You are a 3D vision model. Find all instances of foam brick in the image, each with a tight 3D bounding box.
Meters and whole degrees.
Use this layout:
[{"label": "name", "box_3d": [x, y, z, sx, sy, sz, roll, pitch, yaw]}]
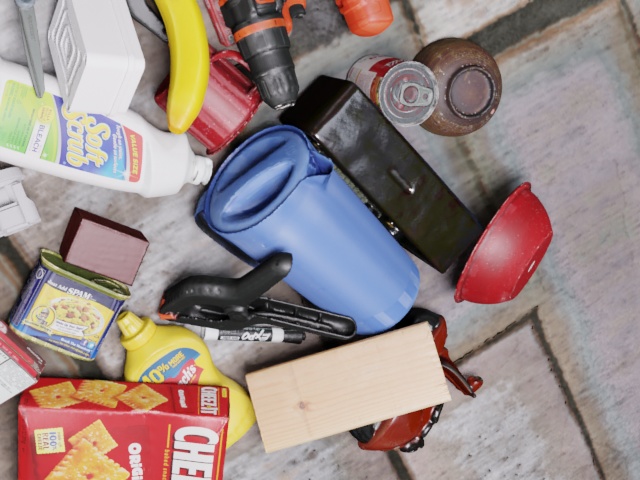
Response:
[{"label": "foam brick", "box_3d": [-0.225, 0.007, 1.110, 0.078, 0.053, 0.051, 22, 96, -23]}]

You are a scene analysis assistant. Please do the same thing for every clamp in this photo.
[{"label": "clamp", "box_3d": [-0.161, -0.282, 1.061, 0.120, 0.039, 0.171, -22, 114, 5]}, {"label": "clamp", "box_3d": [-0.082, 0.060, 1.110, 0.164, 0.210, 0.036, 58, 37, -53]}]

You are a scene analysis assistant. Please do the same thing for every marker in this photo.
[{"label": "marker", "box_3d": [-0.074, 0.107, 1.208, 0.121, 0.020, 0.020, 5, 102, -21]}]

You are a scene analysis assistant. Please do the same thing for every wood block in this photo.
[{"label": "wood block", "box_3d": [0.031, 0.162, 1.180, 0.206, 0.090, 0.091, -16, 82, 1]}]

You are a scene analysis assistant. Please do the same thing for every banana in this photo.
[{"label": "banana", "box_3d": [-0.141, -0.197, 1.022, 0.069, 0.037, 0.198, -16, 82, -23]}]

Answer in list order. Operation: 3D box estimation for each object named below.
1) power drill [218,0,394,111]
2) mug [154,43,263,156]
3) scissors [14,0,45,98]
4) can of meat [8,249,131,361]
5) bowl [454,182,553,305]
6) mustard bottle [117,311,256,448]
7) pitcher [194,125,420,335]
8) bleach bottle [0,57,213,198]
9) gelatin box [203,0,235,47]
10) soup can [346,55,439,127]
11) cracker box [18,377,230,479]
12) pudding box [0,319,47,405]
[{"label": "power drill", "box_3d": [-0.013, -0.230, 1.067, 0.187, 0.057, 0.184, -19, 93, -41]}, {"label": "mug", "box_3d": [-0.107, -0.152, 1.082, 0.081, 0.117, 0.093, 41, 46, -19]}, {"label": "scissors", "box_3d": [-0.267, -0.244, 1.020, 0.096, 0.016, 0.202, -25, 94, -22]}, {"label": "can of meat", "box_3d": [-0.262, 0.070, 1.111, 0.102, 0.057, 0.084, 26, 96, -23]}, {"label": "bowl", "box_3d": [0.218, 0.016, 1.216, 0.055, 0.162, 0.162, 32, 92, 17]}, {"label": "mustard bottle", "box_3d": [-0.157, 0.151, 1.169, 0.096, 0.058, 0.191, -37, 113, -1]}, {"label": "pitcher", "box_3d": [-0.007, 0.001, 1.138, 0.145, 0.149, 0.242, -47, 128, -1]}, {"label": "bleach bottle", "box_3d": [-0.226, -0.107, 1.076, 0.250, 0.068, 0.102, 14, 98, -25]}, {"label": "gelatin box", "box_3d": [-0.075, -0.252, 1.108, 0.089, 0.030, 0.073, -27, 111, -12]}, {"label": "soup can", "box_3d": [0.075, -0.162, 1.146, 0.068, 0.102, 0.068, -5, 105, -19]}, {"label": "cracker box", "box_3d": [-0.209, 0.234, 1.128, 0.213, 0.072, 0.164, 5, 113, -7]}, {"label": "pudding box", "box_3d": [-0.349, 0.129, 1.081, 0.114, 0.039, 0.090, -32, 114, 20]}]
